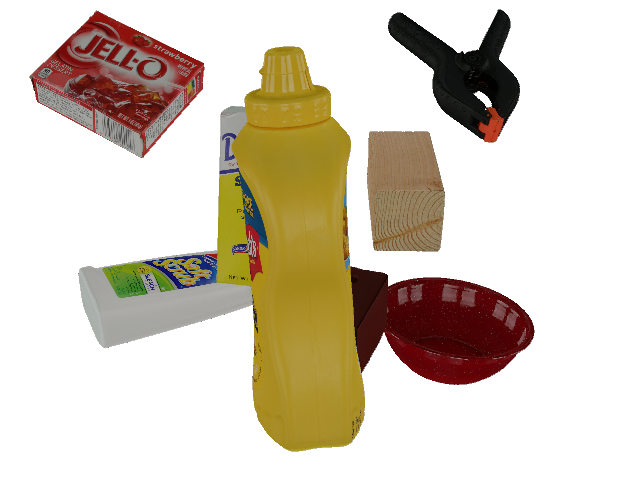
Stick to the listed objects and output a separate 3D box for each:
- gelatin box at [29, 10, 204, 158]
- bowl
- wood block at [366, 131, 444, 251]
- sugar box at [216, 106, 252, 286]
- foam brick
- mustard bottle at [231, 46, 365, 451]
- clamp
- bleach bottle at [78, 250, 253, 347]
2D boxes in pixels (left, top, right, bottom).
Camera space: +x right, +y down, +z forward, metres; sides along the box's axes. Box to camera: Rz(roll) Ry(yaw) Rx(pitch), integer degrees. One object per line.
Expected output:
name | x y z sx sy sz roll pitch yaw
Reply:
gelatin box | -0.133 -0.105 0.705 0.089 0.073 0.030 28 -32 12
bowl | 0.131 0.098 1.080 0.162 0.055 0.162 5 26 -3
wood block | 0.114 -0.072 1.470 0.091 0.090 0.206 1 28 -1
sugar box | -0.054 -0.042 1.064 0.093 0.176 0.048 5 17 11
foam brick | 0.015 0.060 0.792 0.053 0.051 0.078 10 33 17
mustard bottle | -0.011 0.000 0.531 0.058 0.192 0.096 -5 20 -4
clamp | 0.126 -0.159 0.984 0.120 0.171 0.039 -2 -44 -1
bleach bottle | -0.142 0.050 1.228 0.250 0.068 0.103 -13 36 -20
